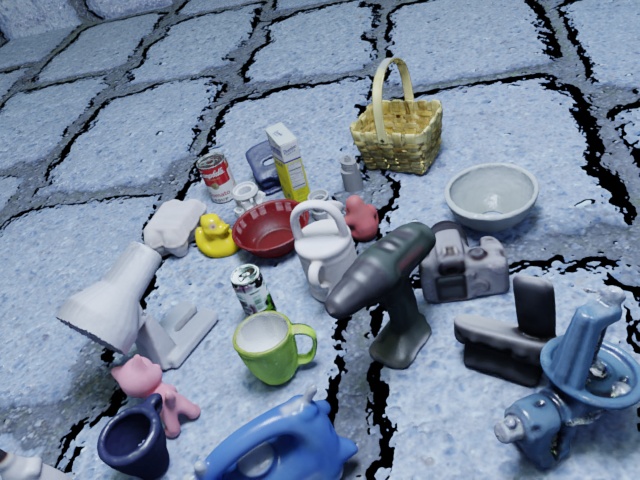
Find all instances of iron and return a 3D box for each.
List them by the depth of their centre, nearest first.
[{"bbox_3d":[-0.087,0.286,0.734,0.258,0.142,0.118,-29,40,-14],"label":"iron"}]

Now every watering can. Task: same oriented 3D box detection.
[{"bbox_3d":[0.007,0.004,0.990,0.101,0.194,0.172,-16,39,2],"label":"watering can"}]

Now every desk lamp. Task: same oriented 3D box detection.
[{"bbox_3d":[-0.300,0.121,0.949,0.117,0.214,0.203,13,48,32],"label":"desk lamp"}]

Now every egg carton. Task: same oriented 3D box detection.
[{"bbox_3d":[-0.312,-0.029,1.244,0.107,0.069,0.150,0,42,20],"label":"egg carton"}]

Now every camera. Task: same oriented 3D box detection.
[{"bbox_3d":[0.234,0.020,0.961,0.143,0.101,0.137,-9,40,10],"label":"camera"}]

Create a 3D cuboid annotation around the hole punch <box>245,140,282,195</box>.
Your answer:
[{"bbox_3d":[-0.105,-0.173,1.320,0.109,0.091,0.101,-24,40,-8],"label":"hole punch"}]

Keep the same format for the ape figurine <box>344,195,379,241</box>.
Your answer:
[{"bbox_3d":[0.075,-0.049,1.108,0.078,0.092,0.076,-20,39,-3],"label":"ape figurine"}]

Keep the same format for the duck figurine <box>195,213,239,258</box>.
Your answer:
[{"bbox_3d":[-0.220,-0.018,1.184,0.104,0.086,0.078,11,47,31],"label":"duck figurine"}]

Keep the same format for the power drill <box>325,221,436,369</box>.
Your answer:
[{"bbox_3d":[0.101,0.089,0.843,0.075,0.209,0.230,16,50,35],"label":"power drill"}]

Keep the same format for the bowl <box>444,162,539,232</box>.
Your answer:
[{"bbox_3d":[0.315,-0.067,1.055,0.167,0.075,0.167,-10,40,9],"label":"bowl"}]

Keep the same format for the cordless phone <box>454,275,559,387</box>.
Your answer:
[{"bbox_3d":[0.257,0.103,0.789,0.147,0.185,0.094,9,46,29],"label":"cordless phone"}]

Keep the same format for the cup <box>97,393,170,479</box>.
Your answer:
[{"bbox_3d":[-0.251,0.290,0.826,0.091,0.095,0.118,3,44,24],"label":"cup"}]

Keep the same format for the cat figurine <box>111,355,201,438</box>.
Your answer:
[{"bbox_3d":[-0.259,0.228,0.884,0.127,0.118,0.067,20,52,37],"label":"cat figurine"}]

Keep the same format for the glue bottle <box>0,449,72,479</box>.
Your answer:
[{"bbox_3d":[-0.396,0.325,0.776,0.078,0.173,0.037,-21,39,-4],"label":"glue bottle"}]

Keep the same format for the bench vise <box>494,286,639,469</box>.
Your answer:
[{"bbox_3d":[0.302,0.166,0.670,0.121,0.220,0.208,25,55,40],"label":"bench vise"}]
